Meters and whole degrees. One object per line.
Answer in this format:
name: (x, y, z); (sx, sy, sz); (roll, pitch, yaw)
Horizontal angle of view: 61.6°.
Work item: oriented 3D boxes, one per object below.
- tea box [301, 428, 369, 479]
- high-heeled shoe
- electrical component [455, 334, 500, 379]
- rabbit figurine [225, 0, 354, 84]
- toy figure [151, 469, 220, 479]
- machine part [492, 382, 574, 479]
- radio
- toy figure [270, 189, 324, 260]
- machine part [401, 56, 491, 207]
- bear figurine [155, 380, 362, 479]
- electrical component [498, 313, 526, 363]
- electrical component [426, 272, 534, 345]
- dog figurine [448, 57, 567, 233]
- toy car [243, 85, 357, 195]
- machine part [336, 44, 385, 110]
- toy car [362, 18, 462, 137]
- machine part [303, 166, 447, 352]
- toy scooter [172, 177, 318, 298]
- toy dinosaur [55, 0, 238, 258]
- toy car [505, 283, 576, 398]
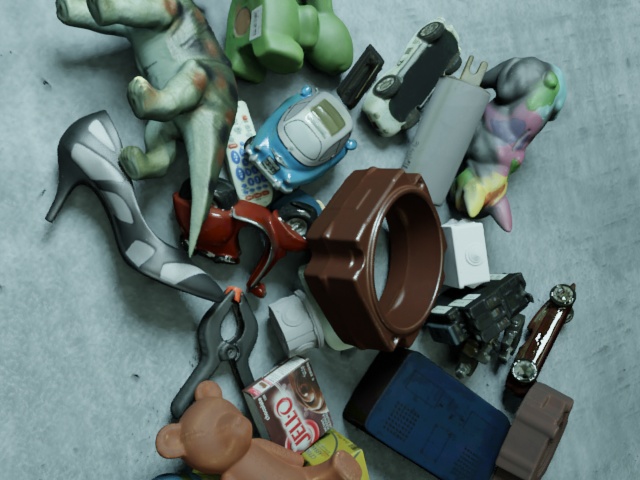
tea box: (0.025, 0.350, 0.705); (0.068, 0.098, 0.169); (-14, 92, -22)
high-heeled shoe: (-0.196, -0.037, 0.630); (0.248, 0.086, 0.145); (30, 79, -13)
electrical component: (0.235, 0.163, 0.797); (0.102, 0.045, 0.078); (1, 105, -65)
rabbit figurine: (-0.032, -0.273, 0.704); (0.170, 0.121, 0.159); (2, 81, -40)
toy figure: (-0.142, 0.313, 0.627); (0.180, 0.089, 0.082); (21, 84, -40)
machine part: (0.320, 0.298, 0.799); (0.179, 0.056, 0.179); (-32, 134, -40)
radio: (0.160, 0.258, 0.774); (0.229, 0.073, 0.131); (37, 75, -19)
toy figure: (-0.003, -0.002, 0.724); (0.064, 0.058, 0.154); (-34, 106, 27)
machine part: (0.169, -0.137, 0.755); (0.079, 0.079, 0.243); (18, 104, -21)
bear figurine: (-0.070, 0.240, 0.593); (0.196, 0.132, 0.120); (51, 36, -3)
electrical component: (0.301, 0.144, 0.836); (0.094, 0.021, 0.063); (-45, 143, -38)
electrical component: (0.220, 0.101, 0.778); (0.134, 0.115, 0.058); (-30, 95, -19)
dog figurine: (0.263, -0.127, 0.772); (0.108, 0.191, 0.219); (18, 67, -27)
toy car: (-0.015, -0.135, 0.677); (0.109, 0.103, 0.162); (50, 48, -6)
machine part: (0.057, -0.220, 0.717); (0.039, 0.139, 0.084); (29, 117, -3)
toy car: (0.138, -0.237, 0.780); (0.202, 0.056, 0.073); (-53, 122, -16)
machine part: (0.082, 0.024, 0.688); (0.201, 0.087, 0.201); (-54, 133, -34)
toy scooter: (-0.100, 0.002, 0.670); (0.184, 0.075, 0.135); (16, 111, -4)
toy dinosaur: (-0.158, -0.196, 0.613); (0.192, 0.131, 0.404); (-25, 101, -39)
toy car: (0.350, 0.155, 0.849); (0.202, 0.053, 0.089); (-58, 145, -14)
